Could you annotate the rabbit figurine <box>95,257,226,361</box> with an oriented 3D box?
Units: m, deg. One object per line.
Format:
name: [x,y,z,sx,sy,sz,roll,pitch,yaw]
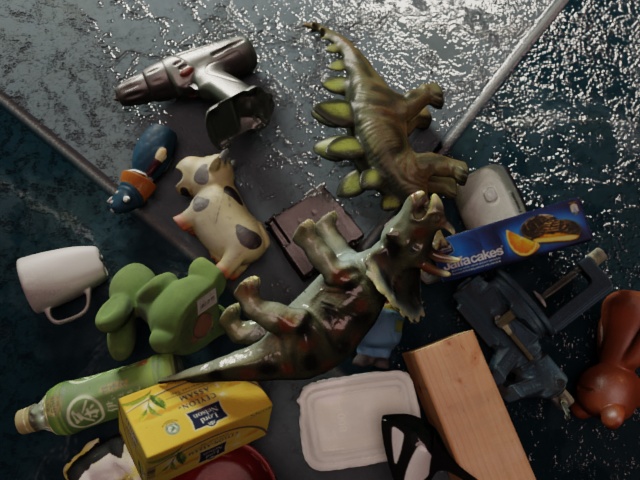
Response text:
rabbit figurine: [-0.232,0.097,0.750,0.170,0.121,0.159,20,46,28]

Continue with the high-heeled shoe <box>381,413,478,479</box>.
high-heeled shoe: [0.094,0.343,0.687,0.145,0.086,0.248,29,102,4]

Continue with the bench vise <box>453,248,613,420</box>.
bench vise: [0.318,0.111,0.756,0.240,0.128,0.224,-39,66,4]

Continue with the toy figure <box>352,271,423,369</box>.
toy figure: [0.087,0.092,0.780,0.082,0.089,0.180,12,84,-13]

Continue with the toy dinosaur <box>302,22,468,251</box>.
toy dinosaur: [0.088,-0.179,0.821,0.199,0.105,0.471,-10,60,-9]

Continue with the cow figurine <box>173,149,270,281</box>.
cow figurine: [-0.148,-0.048,0.803,0.127,0.085,0.195,-39,78,-5]

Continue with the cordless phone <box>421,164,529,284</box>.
cordless phone: [0.219,-0.019,0.817,0.184,0.088,0.146,-22,78,7]

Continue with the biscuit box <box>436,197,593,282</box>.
biscuit box: [0.258,0.002,0.738,0.203,0.059,0.063,-18,83,18]

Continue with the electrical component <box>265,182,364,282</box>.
electrical component: [-0.002,-0.002,0.811,0.115,0.058,0.134,-36,80,-8]

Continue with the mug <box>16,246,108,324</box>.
mug: [-0.361,0.059,0.770,0.107,0.080,0.109,-22,73,-17]

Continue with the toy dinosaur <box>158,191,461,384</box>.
toy dinosaur: [0.000,0.096,0.686,0.192,0.131,0.405,44,92,10]

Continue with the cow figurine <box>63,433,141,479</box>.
cow figurine: [-0.255,0.289,0.725,0.167,0.068,0.098,-38,74,-12]

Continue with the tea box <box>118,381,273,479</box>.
tea box: [-0.159,0.227,0.688,0.169,0.068,0.098,-14,40,-37]

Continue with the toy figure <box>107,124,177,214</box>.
toy figure: [-0.270,-0.104,0.822,0.058,0.064,0.154,26,75,-16]

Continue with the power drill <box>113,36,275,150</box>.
power drill: [-0.181,-0.222,0.824,0.232,0.085,0.207,-30,47,-16]

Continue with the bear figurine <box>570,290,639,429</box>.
bear figurine: [0.442,0.174,0.754,0.132,0.120,0.196,18,77,-1]
